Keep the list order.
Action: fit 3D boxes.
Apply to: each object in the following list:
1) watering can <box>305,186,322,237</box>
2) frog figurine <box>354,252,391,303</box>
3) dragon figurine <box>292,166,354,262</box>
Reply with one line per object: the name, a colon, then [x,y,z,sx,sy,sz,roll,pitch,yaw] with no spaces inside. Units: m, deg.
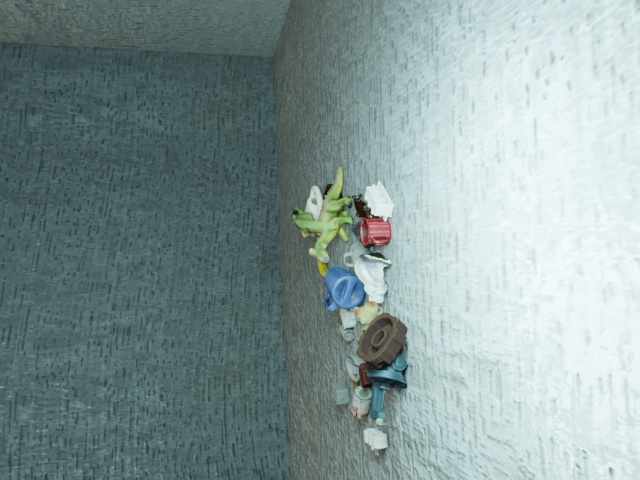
watering can: [-0.012,-0.102,2.478,0.219,0.104,0.356,101,163,-44]
frog figurine: [0.167,0.127,1.706,0.138,0.122,0.158,26,106,54]
dragon figurine: [0.006,-0.107,2.122,0.120,0.243,0.416,112,152,-70]
